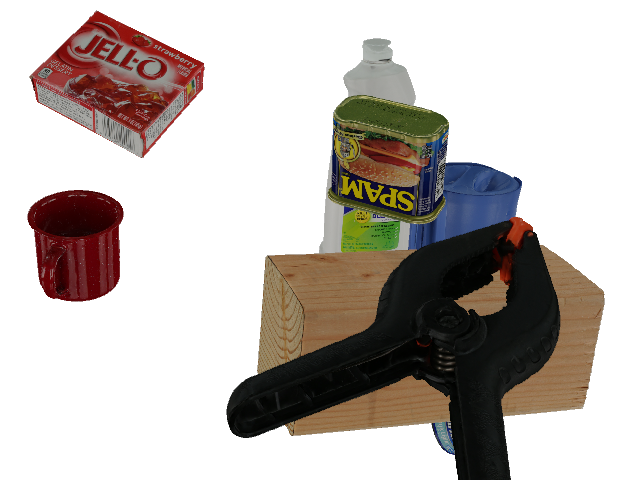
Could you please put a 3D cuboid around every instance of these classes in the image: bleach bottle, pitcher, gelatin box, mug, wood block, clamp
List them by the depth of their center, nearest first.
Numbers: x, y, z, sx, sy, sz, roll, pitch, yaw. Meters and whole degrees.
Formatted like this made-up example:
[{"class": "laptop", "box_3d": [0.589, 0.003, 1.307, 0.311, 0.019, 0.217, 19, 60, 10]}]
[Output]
[{"class": "clamp", "box_3d": [0.058, 0.053, 0.446, 0.120, 0.039, 0.171, 34, 53, 23]}, {"class": "gelatin box", "box_3d": [-0.133, -0.105, 0.705, 0.089, 0.073, 0.030, 28, -32, 12]}, {"class": "wood block", "box_3d": [0.071, 0.062, 0.711, 0.205, 0.091, 0.090, -2, 22, -18]}, {"class": "mug", "box_3d": [-0.246, 0.014, 1.061, 0.093, 0.081, 0.117, 9, 33, 7]}, {"class": "bleach bottle", "box_3d": [0.050, -0.091, 1.153, 0.102, 0.251, 0.068, -3, 25, -7]}, {"class": "pitcher", "box_3d": [0.186, 0.024, 1.451, 0.149, 0.243, 0.145, 4, 22, 4]}]

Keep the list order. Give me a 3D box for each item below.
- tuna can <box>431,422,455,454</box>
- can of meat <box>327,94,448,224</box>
[{"class": "tuna can", "box_3d": [0.141, 0.166, 1.039, 0.034, 0.086, 0.085, -8, -5, 35]}, {"class": "can of meat", "box_3d": [0.058, -0.071, 0.917, 0.102, 0.084, 0.057, 16, 37, 21]}]
